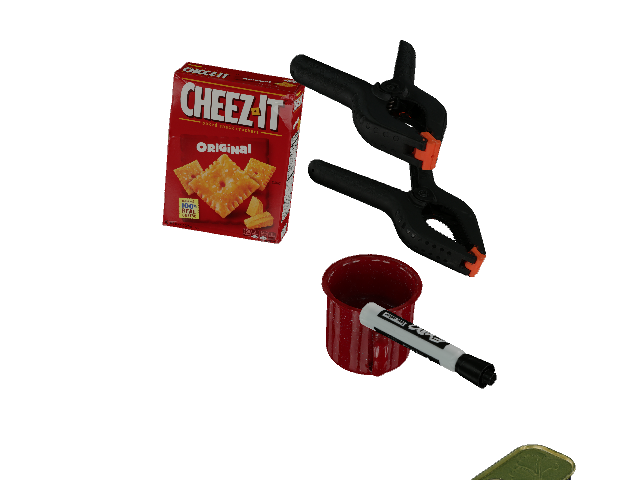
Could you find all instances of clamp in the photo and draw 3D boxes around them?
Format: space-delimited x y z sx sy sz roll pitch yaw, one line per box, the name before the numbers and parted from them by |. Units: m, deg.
clamp | 0.046 -0.119 0.911 0.120 0.039 0.171 -11 40 -10
clamp | 0.095 -0.039 1.156 0.164 0.210 0.036 -16 -37 -29

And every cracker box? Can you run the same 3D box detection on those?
cracker box | -0.116 -0.113 1.408 0.164 0.214 0.072 10 23 6

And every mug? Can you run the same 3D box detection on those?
mug | 0.048 0.078 0.995 0.093 0.081 0.117 -4 34 -8

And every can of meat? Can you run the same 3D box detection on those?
can of meat | 0.167 0.233 0.890 0.101 0.084 0.058 -23 27 -37

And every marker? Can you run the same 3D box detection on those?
marker | 0.078 0.076 0.778 0.121 0.020 0.020 26 17 39
